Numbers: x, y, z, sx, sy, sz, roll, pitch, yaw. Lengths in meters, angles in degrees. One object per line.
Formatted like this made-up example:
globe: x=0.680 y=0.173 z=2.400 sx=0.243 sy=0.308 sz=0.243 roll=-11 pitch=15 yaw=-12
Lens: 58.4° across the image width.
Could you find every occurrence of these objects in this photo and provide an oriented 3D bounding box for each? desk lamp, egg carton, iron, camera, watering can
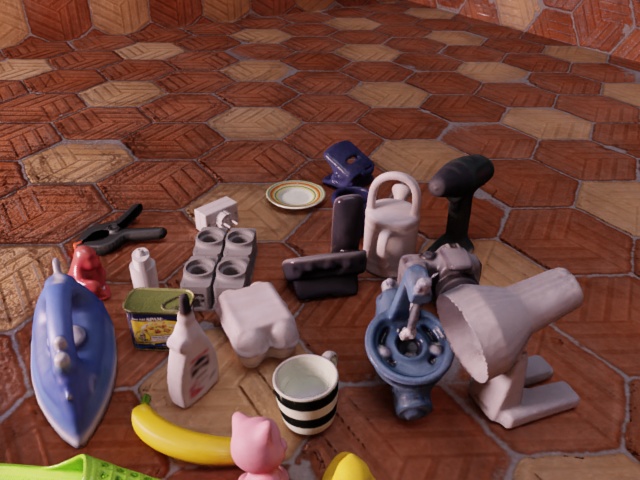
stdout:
desk lamp: x=0.253 y=0.138 z=0.758 sx=0.203 sy=0.214 sz=0.117 roll=-11 pitch=35 yaw=-18
egg carton: x=-0.099 y=0.128 z=0.892 sx=0.107 sy=0.069 sz=0.150 roll=-14 pitch=36 yaw=-23
iron: x=-0.349 y=0.143 z=0.793 sx=0.119 sy=0.141 sz=0.257 roll=-12 pitch=35 yaw=-19
camera: x=0.212 y=0.076 z=0.955 sx=0.143 sy=0.101 sz=0.136 roll=-3 pitch=33 yaw=-7
watering can: x=0.131 y=-0.041 z=1.045 sx=0.101 sy=0.194 sz=0.172 roll=-2 pitch=33 yaw=-4

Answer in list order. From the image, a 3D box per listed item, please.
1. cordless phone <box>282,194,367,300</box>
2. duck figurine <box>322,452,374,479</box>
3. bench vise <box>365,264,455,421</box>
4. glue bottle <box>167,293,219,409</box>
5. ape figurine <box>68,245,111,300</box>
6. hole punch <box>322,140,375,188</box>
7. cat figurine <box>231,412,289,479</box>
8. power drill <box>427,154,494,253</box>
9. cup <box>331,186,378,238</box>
cordless phone: x=0.009 y=0.004 z=0.981 sx=0.148 sy=0.185 sz=0.094 roll=-9 pitch=34 yaw=-15
duck figurine: x=0.036 y=0.279 z=0.650 sx=0.077 sy=0.086 sz=0.104 roll=-3 pitch=33 yaw=-7
bench vise: x=0.107 y=0.108 z=0.793 sx=0.122 sy=0.220 sz=0.206 roll=-12 pitch=36 yaw=-20
glue bottle: x=-0.176 y=0.143 z=0.771 sx=0.037 sy=0.173 sz=0.078 roll=18 pitch=37 yaw=24
ape figurine: x=-0.395 y=0.052 z=0.976 sx=0.076 sy=0.092 sz=0.078 roll=5 pitch=33 yaw=5
hole punch: x=0.070 y=-0.175 z=1.343 sx=0.100 sy=0.091 sz=0.109 roll=23 pitch=39 yaw=30
cat figurine: x=-0.065 y=0.259 z=0.649 sx=0.067 sy=0.118 sz=0.127 roll=-7 pitch=34 yaw=-13
power drill: x=0.253 y=-0.059 z=1.065 sx=0.075 sy=0.208 sz=0.230 roll=21 pitch=38 yaw=27
cup: x=0.080 y=-0.046 z=1.142 sx=0.117 sy=0.095 sz=0.092 roll=14 pitch=35 yaw=18
